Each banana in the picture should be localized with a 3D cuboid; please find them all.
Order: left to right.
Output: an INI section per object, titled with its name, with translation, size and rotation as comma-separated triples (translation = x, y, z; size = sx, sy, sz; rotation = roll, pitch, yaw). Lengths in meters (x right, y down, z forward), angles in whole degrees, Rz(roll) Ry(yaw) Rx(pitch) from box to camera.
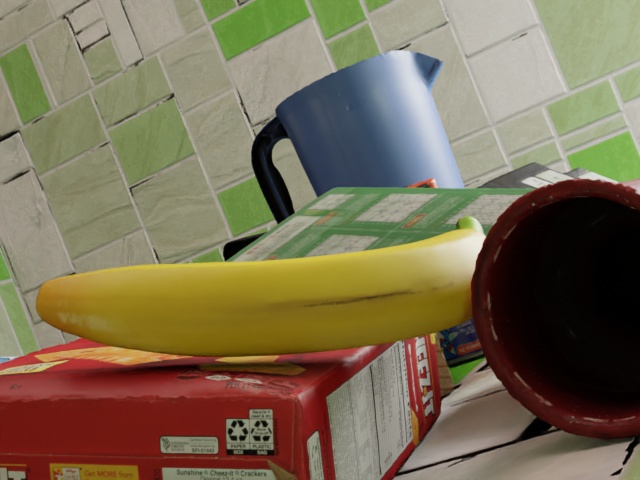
[banana]
translation = -0.003, 0.021, 0.408
size = 0.197, 0.037, 0.070
rotation = -7, 10, -26

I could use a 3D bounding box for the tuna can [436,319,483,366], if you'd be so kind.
[tuna can]
translation = 0.110, 0.059, 0.746
size = 0.086, 0.034, 0.086
rotation = -22, -1, -1

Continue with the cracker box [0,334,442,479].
[cracker box]
translation = -0.049, 0.074, 0.472
size = 0.164, 0.072, 0.213
rotation = -3, 5, 18

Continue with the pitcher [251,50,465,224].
[pitcher]
translation = 0.056, -0.028, 0.920
size = 0.144, 0.243, 0.149
rotation = -21, -2, -32

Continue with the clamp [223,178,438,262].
[clamp]
translation = -0.004, 0.001, 0.670
size = 0.171, 0.039, 0.120
rotation = -18, 15, 7

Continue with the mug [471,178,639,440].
[mug]
translation = 0.127, 0.022, 0.397
size = 0.117, 0.093, 0.081
rotation = 16, 18, 36

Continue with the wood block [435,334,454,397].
[wood block]
translation = 0.018, 0.065, 0.711
size = 0.091, 0.090, 0.206
rotation = -22, -1, -3

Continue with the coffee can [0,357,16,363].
[coffee can]
translation = -0.192, 0.126, 0.690
size = 0.141, 0.103, 0.102
rotation = -5, 10, 39
